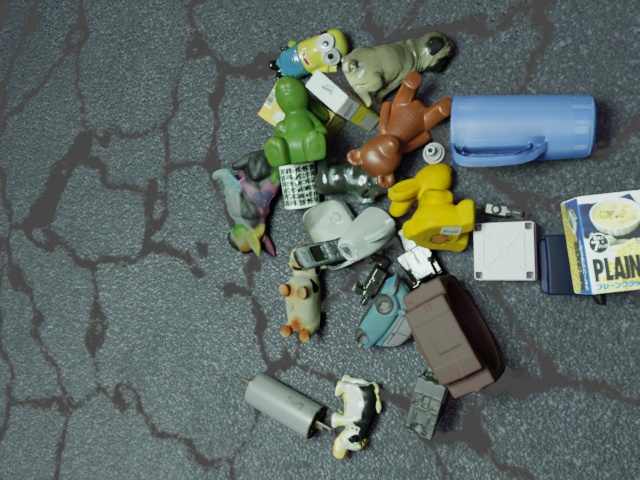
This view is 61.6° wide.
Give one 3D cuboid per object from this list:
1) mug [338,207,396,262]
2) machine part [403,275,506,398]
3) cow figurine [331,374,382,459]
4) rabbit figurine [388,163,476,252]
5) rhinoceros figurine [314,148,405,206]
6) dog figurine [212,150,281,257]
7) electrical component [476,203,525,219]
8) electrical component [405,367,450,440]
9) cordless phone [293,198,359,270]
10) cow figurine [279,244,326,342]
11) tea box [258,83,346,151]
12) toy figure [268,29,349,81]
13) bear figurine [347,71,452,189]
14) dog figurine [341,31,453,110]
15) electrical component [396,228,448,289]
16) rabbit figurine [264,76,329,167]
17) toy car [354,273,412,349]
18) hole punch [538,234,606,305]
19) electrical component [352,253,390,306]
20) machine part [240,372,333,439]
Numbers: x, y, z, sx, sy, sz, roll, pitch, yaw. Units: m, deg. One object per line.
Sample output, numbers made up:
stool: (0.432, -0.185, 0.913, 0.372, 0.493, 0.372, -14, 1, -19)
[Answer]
mug: (0.095, -0.005, 1.050, 0.110, 0.107, 0.080, -9, 117, 55)
machine part: (0.240, 0.169, 0.965, 0.087, 0.201, 0.201, -33, 75, 24)
cow figurine: (0.077, 0.370, 1.106, 0.098, 0.068, 0.167, 5, 90, 19)
rabbit figurine: (0.215, -0.071, 1.044, 0.162, 0.121, 0.173, -1, 63, 12)
rhinoceros figurine: (0.081, -0.127, 1.113, 0.190, 0.073, 0.112, 3, 74, 12)
dog figurine: (-0.139, -0.071, 1.211, 0.192, 0.108, 0.219, -24, 81, 19)
electrical component: (0.335, -0.055, 1.009, 0.094, 0.063, 0.021, 13, 93, 26)
electrical component: (0.212, 0.293, 1.018, 0.058, 0.115, 0.134, 16, 93, 20)
cordless phone: (-0.002, -0.004, 1.092, 0.089, 0.184, 0.146, -39, 72, 39)
cow figurine: (-0.029, 0.105, 1.151, 0.086, 0.127, 0.194, 3, 102, 25)
tea box: (-0.041, -0.271, 1.195, 0.170, 0.068, 0.098, 39, 103, 20)
toy figure: (-0.023, -0.408, 1.188, 0.180, 0.082, 0.089, -12, 48, 31)
bear figurine: (0.150, -0.206, 1.037, 0.120, 0.132, 0.196, 40, 62, -2)
dog figurine: (0.153, -0.360, 1.059, 0.191, 0.172, 0.121, -28, 87, 28)
electrical component: (0.194, 0.033, 1.078, 0.075, 0.047, 0.119, -35, 71, 18)
rabbit figurine: (-0.035, -0.240, 1.068, 0.121, 0.159, 0.170, -5, 101, 22)
toy car: (0.143, 0.156, 1.069, 0.103, 0.109, 0.161, 30, 109, 6)
hole punch: (0.446, 0.043, 0.942, 0.116, 0.092, 0.142, -4, 81, 21)
electrical component: (0.105, 0.078, 1.109, 0.045, 0.078, 0.102, 29, 103, 3)
machine part: (-0.077, 0.357, 1.169, 0.243, 0.079, 0.079, 23, 97, 25)
